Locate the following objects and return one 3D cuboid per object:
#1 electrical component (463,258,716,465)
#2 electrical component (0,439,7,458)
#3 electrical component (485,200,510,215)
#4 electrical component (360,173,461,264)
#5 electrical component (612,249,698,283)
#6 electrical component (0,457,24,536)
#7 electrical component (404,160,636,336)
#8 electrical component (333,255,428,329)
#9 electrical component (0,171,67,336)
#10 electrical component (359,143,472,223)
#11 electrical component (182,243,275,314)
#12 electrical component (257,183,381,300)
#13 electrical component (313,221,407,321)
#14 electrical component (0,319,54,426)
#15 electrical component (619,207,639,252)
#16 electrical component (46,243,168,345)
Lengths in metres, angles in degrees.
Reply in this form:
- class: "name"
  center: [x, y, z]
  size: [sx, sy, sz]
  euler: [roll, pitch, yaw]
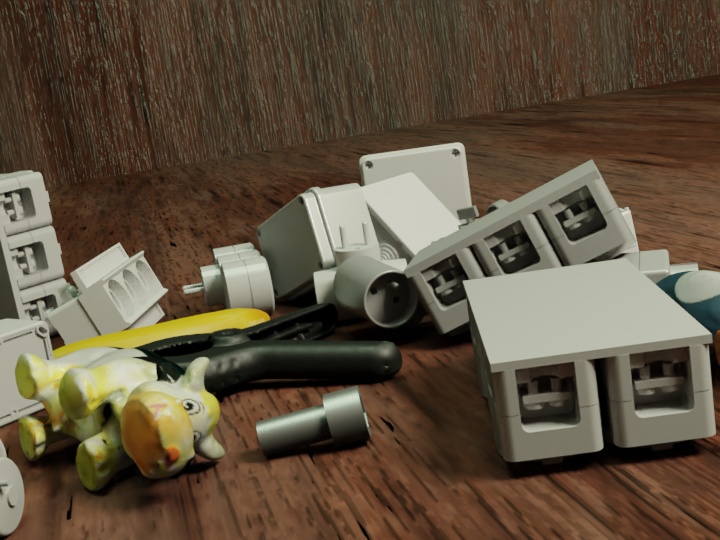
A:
- class: "electrical component"
  center: [0.121, 0.048, 0.607]
  size: [0.105, 0.060, 0.186]
  euler: [-8, 11, 3]
- class: "electrical component"
  center: [-0.231, 0.104, 0.609]
  size: [0.055, 0.055, 0.047]
  euler: [-15, 17, -29]
- class: "electrical component"
  center: [0.155, -0.041, 1.027]
  size: [0.057, 0.058, 0.078]
  euler: [-9, 11, -17]
- class: "electrical component"
  center: [0.040, -0.038, 1.011]
  size: [0.100, 0.099, 0.048]
  euler: [-22, -26, -48]
- class: "electrical component"
  center: [0.212, 0.015, 0.733]
  size: [0.077, 0.047, 0.066]
  euler: [-5, 12, 16]
- class: "electrical component"
  center: [-0.211, 0.119, 0.554]
  size: [0.078, 0.040, 0.040]
  euler: [-7, 12, 9]
- class: "electrical component"
  center: [0.117, -0.014, 0.781]
  size: [0.150, 0.061, 0.089]
  euler: [-28, 4, 14]
- class: "electrical component"
  center: [0.027, 0.022, 0.824]
  size: [0.079, 0.043, 0.077]
  euler: [21, 2, -20]
- class: "electrical component"
  center: [-0.323, -0.013, 1.005]
  size: [0.089, 0.150, 0.062]
  euler: [3, 17, 45]
- class: "electrical component"
  center: [0.061, -0.073, 1.122]
  size: [0.109, 0.108, 0.056]
  euler: [-7, 9, 6]
- class: "electrical component"
  center: [-0.125, 0.013, 0.980]
  size: [0.074, 0.052, 0.138]
  euler: [-10, 11, -11]
- class: "electrical component"
  center: [-0.040, -0.024, 0.962]
  size: [0.057, 0.078, 0.113]
  euler: [-12, -9, -31]
- class: "electrical component"
  center: [0.000, 0.000, 0.882]
  size: [0.077, 0.079, 0.044]
  euler: [-9, 11, -1]
- class: "electrical component"
  center: [-0.269, 0.076, 0.753]
  size: [0.061, 0.061, 0.096]
  euler: [1, 15, 39]
- class: "electrical component"
  center: [0.169, -0.010, 0.869]
  size: [0.096, 0.061, 0.062]
  euler: [-21, 15, -18]
- class: "electrical component"
  center: [-0.220, 0.028, 0.941]
  size: [0.063, 0.078, 0.121]
  euler: [-29, 8, 10]
